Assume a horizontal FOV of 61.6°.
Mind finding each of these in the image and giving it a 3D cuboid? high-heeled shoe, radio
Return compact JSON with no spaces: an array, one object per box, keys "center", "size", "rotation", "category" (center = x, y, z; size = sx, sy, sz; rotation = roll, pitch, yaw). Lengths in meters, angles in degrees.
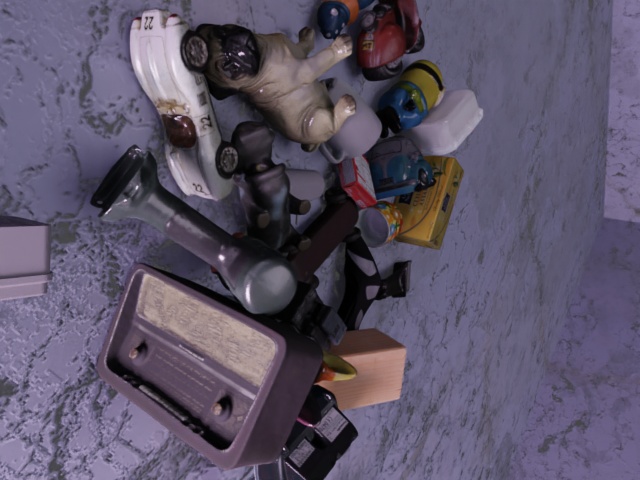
[{"center":[0.030,0.112,0.908],"size":[0.145,0.086,0.248],"rotation":[-16,98,-19],"category":"high-heeled shoe"},{"center":[-0.120,0.120,0.541],"size":[0.073,0.230,0.131],"rotation":[27,83,-53],"category":"radio"}]

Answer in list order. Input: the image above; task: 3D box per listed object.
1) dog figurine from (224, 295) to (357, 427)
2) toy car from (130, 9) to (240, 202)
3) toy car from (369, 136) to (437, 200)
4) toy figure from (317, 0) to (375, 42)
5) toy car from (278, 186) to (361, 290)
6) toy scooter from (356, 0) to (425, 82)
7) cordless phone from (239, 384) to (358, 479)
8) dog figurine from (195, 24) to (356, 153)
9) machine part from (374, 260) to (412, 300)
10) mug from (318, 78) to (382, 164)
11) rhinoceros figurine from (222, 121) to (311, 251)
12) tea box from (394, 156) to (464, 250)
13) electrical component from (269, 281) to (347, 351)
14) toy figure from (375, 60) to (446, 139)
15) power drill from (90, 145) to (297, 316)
[{"center":[-0.059,0.164,0.647],"size":[0.108,0.219,0.191],"rotation":[-42,131,-35],"category":"dog figurine"},{"center":[-0.141,-0.134,0.560],"size":[0.056,0.074,0.201],"rotation":[-43,133,-39],"category":"toy car"},{"center":[0.139,-0.129,0.930],"size":[0.161,0.109,0.102],"rotation":[-24,103,-59],"category":"toy car"},{"center":[0.040,-0.338,0.762],"size":[0.154,0.058,0.064],"rotation":[-52,132,-24],"category":"toy figure"},{"center":[-0.002,-0.002,0.814],"size":[0.202,0.053,0.089],"rotation":[-48,131,-40],"category":"toy car"},{"center":[0.110,-0.340,0.842],"size":[0.184,0.075,0.135],"rotation":[-48,136,-39],"category":"toy scooter"},{"center":[-0.049,0.287,0.711],"size":[0.146,0.089,0.184],"rotation":[-33,166,-50],"category":"cordless phone"},{"center":[-0.065,-0.174,0.651],"size":[0.190,0.121,0.172],"rotation":[-21,115,-34],"category":"dog figurine"},{"center":[0.144,0.084,1.060],"size":[0.139,0.039,0.084],"rotation":[-12,116,-54],"category":"machine part"},{"center":[0.023,-0.173,0.781],"size":[0.107,0.081,0.109],"rotation":[47,68,-37],"category":"mug"},{"center":[-0.067,-0.056,0.663],"size":[0.073,0.112,0.190],"rotation":[-24,138,-16],"category":"rhinoceros figurine"},{"center":[0.203,-0.075,1.037],"size":[0.068,0.098,0.169],"rotation":[29,76,-55],"category":"tea box"},{"center":[-0.032,0.103,0.736],"size":[0.058,0.134,0.114],"rotation":[-60,143,-22],"category":"electrical component"},{"center":[0.157,-0.247,0.933],"size":[0.180,0.082,0.089],"rotation":[-42,134,-36],"category":"toy figure"},{"center":[-0.128,-0.005,0.558],"size":[0.086,0.232,0.207],"rotation":[-49,119,-7],"category":"power drill"}]
